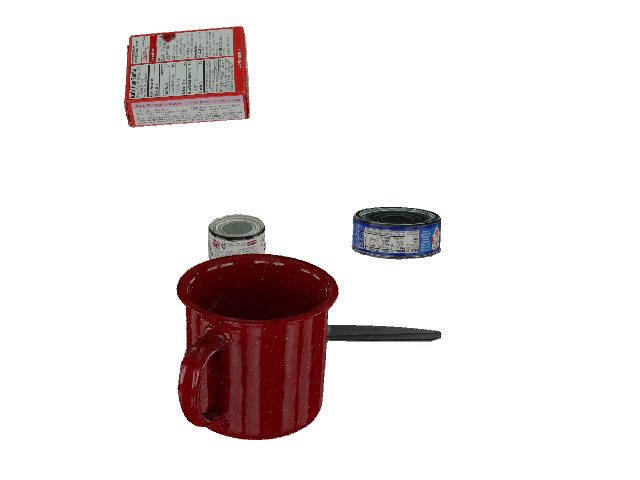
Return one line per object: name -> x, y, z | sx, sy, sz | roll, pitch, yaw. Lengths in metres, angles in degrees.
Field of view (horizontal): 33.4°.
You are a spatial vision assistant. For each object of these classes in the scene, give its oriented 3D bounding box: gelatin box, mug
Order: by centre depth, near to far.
mug -> -0.043, 0.067, 0.618 | 0.093, 0.081, 0.117 | 13, 25, 24
gelatin box -> -0.098, -0.120, 0.784 | 0.089, 0.073, 0.030 | -5, -39, 0

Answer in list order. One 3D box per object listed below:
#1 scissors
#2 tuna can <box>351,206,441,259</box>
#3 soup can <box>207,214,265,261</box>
scissors -> -0.017, 0.081, 0.822 | 0.202, 0.016, 0.096 | 10, 37, 21
tuna can -> 0.073, -0.008, 1.025 | 0.086, 0.034, 0.086 | 1, 13, 0
soup can -> -0.099, 0.028, 1.262 | 0.068, 0.102, 0.068 | 1, 25, 0
